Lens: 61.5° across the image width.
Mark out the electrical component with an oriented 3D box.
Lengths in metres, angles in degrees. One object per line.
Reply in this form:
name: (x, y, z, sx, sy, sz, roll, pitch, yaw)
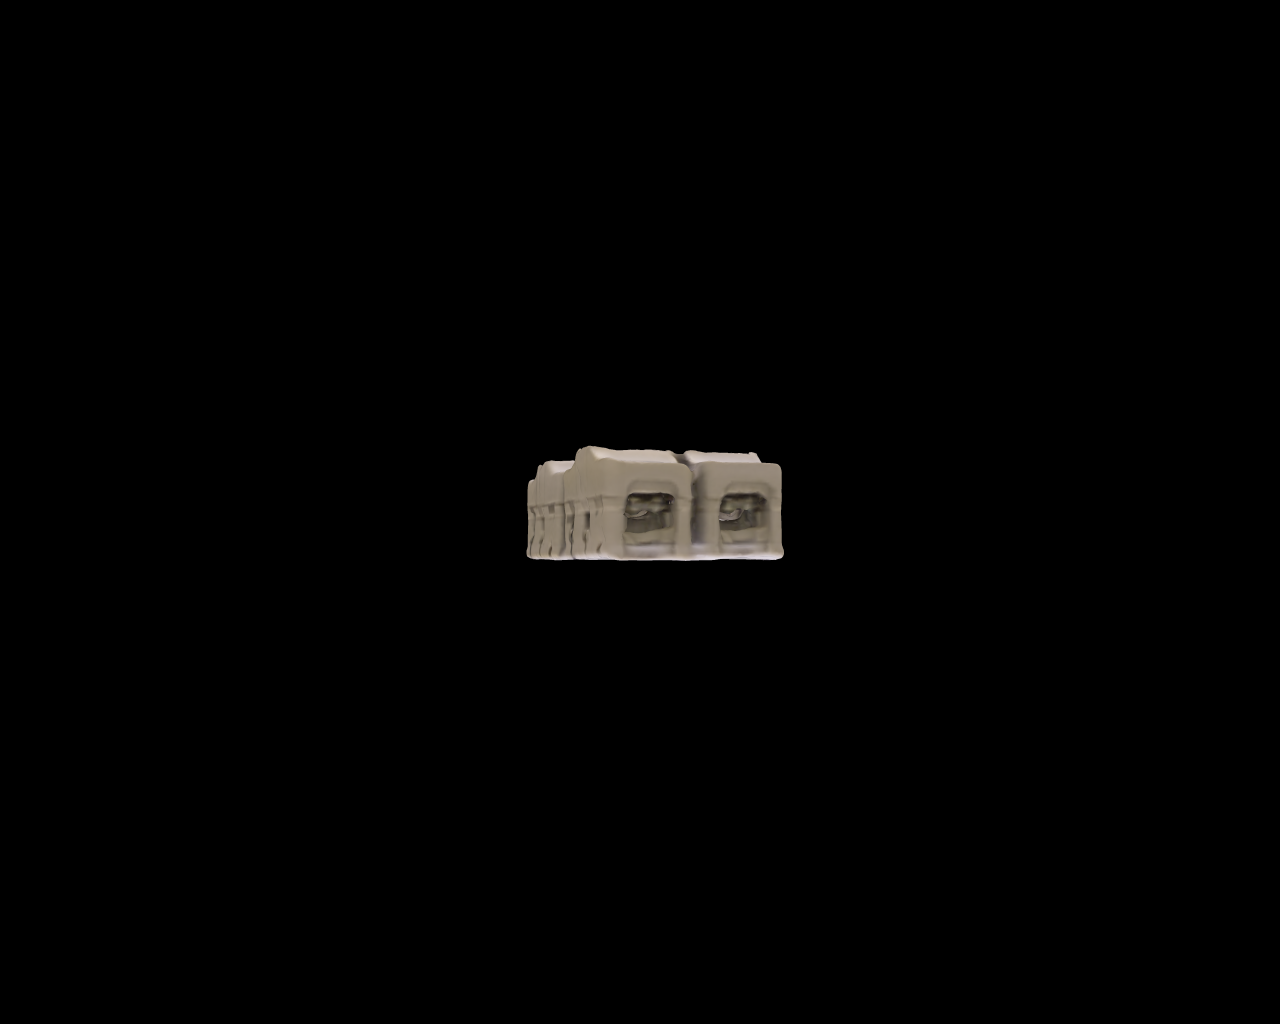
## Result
electrical component: (0.001, -0.003, 0.650, 0.105, 0.060, 0.186, 1, -2, -19)
